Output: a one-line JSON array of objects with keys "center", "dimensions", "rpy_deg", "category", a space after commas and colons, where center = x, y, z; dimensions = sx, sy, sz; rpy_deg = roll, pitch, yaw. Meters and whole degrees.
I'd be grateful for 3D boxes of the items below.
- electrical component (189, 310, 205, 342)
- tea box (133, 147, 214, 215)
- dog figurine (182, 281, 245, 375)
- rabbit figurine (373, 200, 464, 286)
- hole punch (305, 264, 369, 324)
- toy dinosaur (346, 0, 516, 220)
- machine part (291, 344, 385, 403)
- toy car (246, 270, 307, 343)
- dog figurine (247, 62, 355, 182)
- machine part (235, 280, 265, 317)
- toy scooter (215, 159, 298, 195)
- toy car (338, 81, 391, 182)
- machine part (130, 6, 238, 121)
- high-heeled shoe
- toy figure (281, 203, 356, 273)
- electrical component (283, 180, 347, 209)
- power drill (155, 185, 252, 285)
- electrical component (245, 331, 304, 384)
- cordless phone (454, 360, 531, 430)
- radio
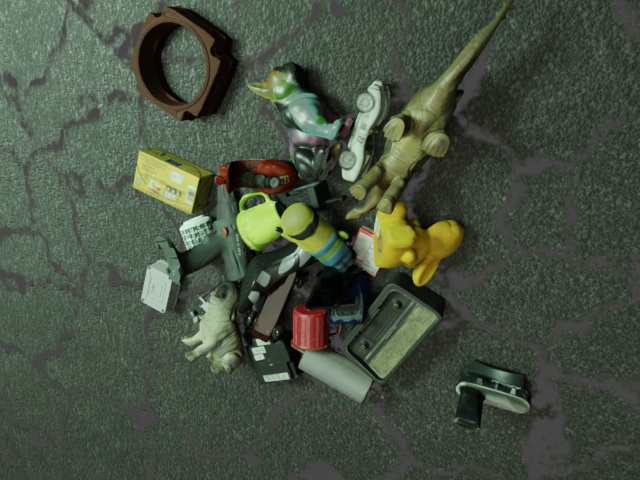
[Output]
[{"center": [-0.288, 0.224, 1.362], "dimensions": [0.078, 0.045, 0.102], "rpy_deg": [-16, 100, 25], "category": "electrical component"}, {"center": [-0.342, -0.139, 1.252], "dimensions": [0.170, 0.068, 0.098], "rpy_deg": [27, 115, 13], "category": "tea box"}, {"center": [-0.211, 0.206, 1.266], "dimensions": [0.190, 0.172, 0.121], "rpy_deg": [-54, 39, 4], "category": "dog figurine"}, {"center": [0.196, 0.011, 1.051], "dimensions": [0.173, 0.122, 0.162], "rpy_deg": [-7, 124, -9], "category": "rabbit figurine"}, {"center": [0.047, 0.119, 1.151], "dimensions": [0.092, 0.116, 0.142], "rpy_deg": [41, 148, -27], "category": "hole punch"}, {"center": [0.178, -0.199, 0.941], "dimensions": [0.105, 0.198, 0.471], "rpy_deg": [37, 127, -3], "category": "toy dinosaur"}, {"center": [0.040, 0.301, 1.236], "dimensions": [0.243, 0.079, 0.079], "rpy_deg": [26, 115, 11], "category": "machine part"}, {"center": [-0.100, 0.138, 1.237], "dimensions": [0.089, 0.053, 0.202], "rpy_deg": [23, 101, 7], "category": "toy car"}, {"center": [-0.050, -0.241, 1.081], "dimensions": [0.219, 0.108, 0.191], "rpy_deg": [35, 120, 13], "category": "dog figurine"}, {"center": [-0.163, 0.124, 1.285], "dimensions": [0.084, 0.039, 0.138], "rpy_deg": [-16, 99, 18], "category": "machine part"}, {"center": [-0.146, -0.133, 1.137], "dimensions": [0.184, 0.135, 0.075], "rpy_deg": [8, 108, 19], "category": "toy scooter"}, {"center": [0.090, -0.211, 1.049], "dimensions": [0.056, 0.073, 0.201], "rpy_deg": [26, 115, 16], "category": "toy car"}, {"center": [-0.293, -0.373, 1.146], "dimensions": [0.201, 0.087, 0.201], "rpy_deg": [37, 117, 9], "category": "machine part"}, {"center": [-0.076, 0.074, 1.183], "dimensions": [0.145, 0.086, 0.248], "rpy_deg": [22, 109, -23], "category": "high-heeled shoe"}, {"center": [0.000, -0.006, 1.089], "dimensions": [0.180, 0.082, 0.089], "rpy_deg": [42, 161, -16], "category": "toy figure"}, {"center": [-0.008, -0.094, 1.127], "dimensions": [0.119, 0.075, 0.047], "rpy_deg": [-10, 104, 29], "category": "electrical component"}, {"center": [-0.254, -0.005, 1.192], "dimensions": [0.086, 0.207, 0.231], "rpy_deg": [-6, 103, 49], "category": "power drill"}, {"center": [-0.111, 0.275, 1.300], "dimensions": [0.115, 0.058, 0.134], "rpy_deg": [-12, 102, 23], "category": "electrical component"}, {"center": [0.340, 0.326, 1.061], "dimensions": [0.147, 0.184, 0.088], "rpy_deg": [14, 108, 18], "category": "cordless phone"}, {"center": [0.152, 0.188, 1.154], "dimensions": [0.131, 0.073, 0.229], "rpy_deg": [37, 116, 7], "category": "radio"}]
